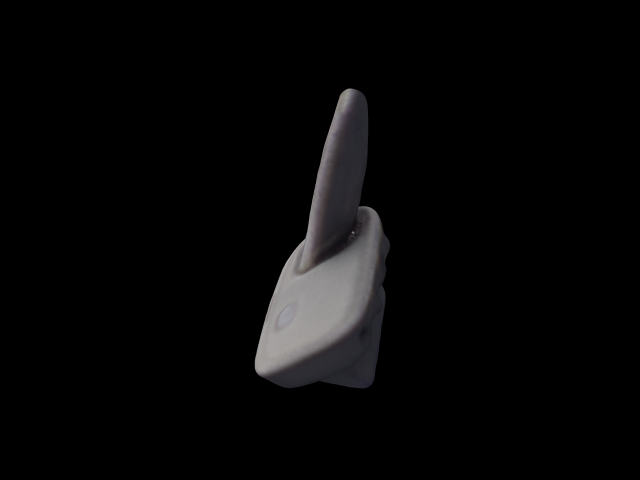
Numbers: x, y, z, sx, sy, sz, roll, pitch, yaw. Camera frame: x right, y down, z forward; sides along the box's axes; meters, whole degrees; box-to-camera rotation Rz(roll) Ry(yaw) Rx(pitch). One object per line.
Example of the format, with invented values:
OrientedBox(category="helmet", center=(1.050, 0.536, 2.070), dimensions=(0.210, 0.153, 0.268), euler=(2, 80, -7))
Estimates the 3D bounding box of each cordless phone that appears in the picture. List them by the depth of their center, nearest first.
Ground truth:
OrientedBox(category="cordless phone", center=(0.004, 0.001, 0.400), dimensions=(0.094, 0.185, 0.147), euler=(4, 39, 5))
